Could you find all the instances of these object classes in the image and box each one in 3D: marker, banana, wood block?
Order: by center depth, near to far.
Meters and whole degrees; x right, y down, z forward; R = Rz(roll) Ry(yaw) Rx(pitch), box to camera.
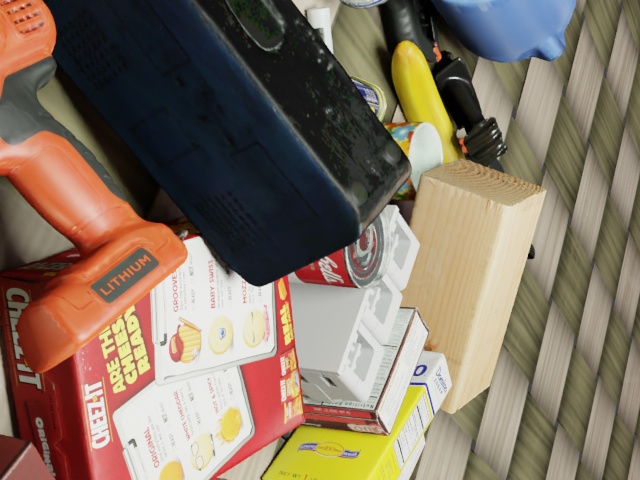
[{"bbox_3d":[0.005,-0.134,0.900,0.020,0.020,0.121,-27,115,-54],"label":"marker"},{"bbox_3d":[0.127,0.041,0.986,0.090,0.091,0.206,-22,129,-54],"label":"wood block"},{"bbox_3d":[0.107,-0.119,1.027,0.037,0.070,0.197,-35,125,-6],"label":"banana"}]

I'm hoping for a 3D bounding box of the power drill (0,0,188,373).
[{"bbox_3d":[-0.166,-0.029,0.539,0.187,0.057,0.184,55,44,-7],"label":"power drill"}]

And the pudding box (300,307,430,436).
[{"bbox_3d":[0.031,0.106,0.893,0.039,0.090,0.113,62,41,-41],"label":"pudding box"}]

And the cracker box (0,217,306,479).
[{"bbox_3d":[-0.102,0.076,0.702,0.213,0.072,0.164,-21,108,-54],"label":"cracker box"}]

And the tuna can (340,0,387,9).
[{"bbox_3d":[0.036,-0.237,0.879,0.033,0.086,0.086,25,72,-53],"label":"tuna can"}]

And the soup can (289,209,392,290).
[{"bbox_3d":[-0.005,0.001,0.818,0.068,0.102,0.068,-8,99,-57],"label":"soup can"}]

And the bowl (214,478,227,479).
[{"bbox_3d":[-0.104,0.239,0.727,0.161,0.055,0.162,-8,99,-57],"label":"bowl"}]

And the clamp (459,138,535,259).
[{"bbox_3d":[0.181,-0.012,1.174,0.164,0.036,0.210,-54,135,-39],"label":"clamp"}]

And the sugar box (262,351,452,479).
[{"bbox_3d":[0.035,0.160,0.905,0.176,0.093,0.048,-54,137,-42],"label":"sugar box"}]

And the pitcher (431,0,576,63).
[{"bbox_3d":[0.152,-0.254,0.979,0.242,0.149,0.145,-1,100,-72],"label":"pitcher"}]

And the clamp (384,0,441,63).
[{"bbox_3d":[0.074,-0.224,0.982,0.120,0.039,0.171,-59,138,-39],"label":"clamp"}]

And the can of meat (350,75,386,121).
[{"bbox_3d":[-0.005,-0.084,0.835,0.083,0.058,0.102,5,111,-55],"label":"can of meat"}]

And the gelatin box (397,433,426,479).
[{"bbox_3d":[0.044,0.192,0.930,0.089,0.073,0.030,-56,141,-49],"label":"gelatin box"}]

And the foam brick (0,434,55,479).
[{"bbox_3d":[-0.189,0.153,0.589,0.078,0.051,0.053,-55,137,-41],"label":"foam brick"}]
